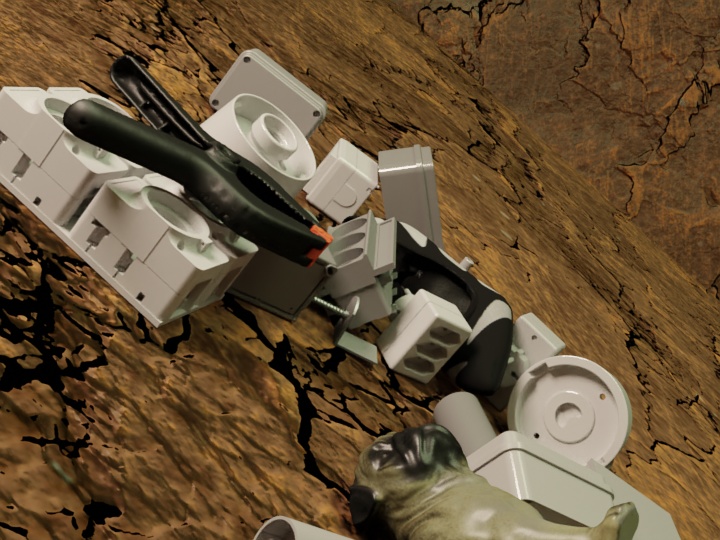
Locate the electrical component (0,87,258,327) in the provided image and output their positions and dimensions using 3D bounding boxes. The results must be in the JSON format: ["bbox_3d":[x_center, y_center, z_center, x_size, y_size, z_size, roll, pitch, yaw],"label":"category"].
[{"bbox_3d":[-0.170,-0.053,0.763,0.186,0.060,0.105,42,18,7],"label":"electrical component"}]

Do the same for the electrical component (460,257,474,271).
[{"bbox_3d":[0.097,0.012,1.134,0.035,0.061,0.035,35,19,-14],"label":"electrical component"}]

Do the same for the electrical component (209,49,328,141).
[{"bbox_3d":[-0.100,-0.182,1.185,0.113,0.078,0.057,37,15,-7],"label":"electrical component"}]

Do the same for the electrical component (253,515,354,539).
[{"bbox_3d":[-0.016,0.163,0.576,0.081,0.043,0.043,28,21,-33],"label":"electrical component"}]

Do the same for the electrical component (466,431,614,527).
[{"bbox_3d":[0.122,0.170,0.762,0.113,0.078,0.057,29,36,-30],"label":"electrical component"}]

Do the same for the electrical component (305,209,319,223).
[{"bbox_3d":[-0.094,-0.056,0.933,0.138,0.052,0.073,35,19,-14],"label":"electrical component"}]

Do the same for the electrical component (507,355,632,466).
[{"bbox_3d":[0.194,0.132,0.973,0.108,0.108,0.060,47,13,21],"label":"electrical component"}]

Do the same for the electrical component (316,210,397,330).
[{"bbox_3d":[0.000,0.000,0.957,0.121,0.079,0.063,-83,150,-69],"label":"electrical component"}]

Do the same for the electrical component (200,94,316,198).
[{"bbox_3d":[-0.087,-0.095,0.887,0.099,0.064,0.099,37,30,-25],"label":"electrical component"}]

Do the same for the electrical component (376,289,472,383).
[{"bbox_3d":[0.049,0.047,0.949,0.047,0.065,0.076,26,22,-37],"label":"electrical component"}]

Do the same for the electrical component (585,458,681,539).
[{"bbox_3d":[0.203,0.228,0.827,0.089,0.061,0.150,36,18,-12],"label":"electrical component"}]

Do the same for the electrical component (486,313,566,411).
[{"bbox_3d":[0.141,0.088,1.005,0.047,0.083,0.076,45,18,15],"label":"electrical component"}]

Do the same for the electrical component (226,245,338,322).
[{"bbox_3d":[-0.077,-0.013,0.849,0.096,0.061,0.061,27,22,-35],"label":"electrical component"}]

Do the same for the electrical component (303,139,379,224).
[{"bbox_3d":[-0.021,-0.100,1.170,0.061,0.061,0.096,36,18,-13],"label":"electrical component"}]

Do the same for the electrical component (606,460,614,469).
[{"bbox_3d":[0.221,0.170,1.033,0.043,0.043,0.062,40,16,0],"label":"electrical component"}]

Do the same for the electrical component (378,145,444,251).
[{"bbox_3d":[0.056,-0.072,1.165,0.078,0.057,0.113,-88,170,-68],"label":"electrical component"}]
